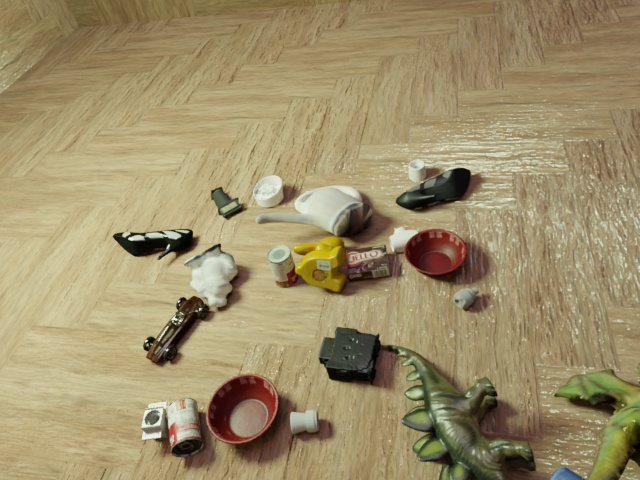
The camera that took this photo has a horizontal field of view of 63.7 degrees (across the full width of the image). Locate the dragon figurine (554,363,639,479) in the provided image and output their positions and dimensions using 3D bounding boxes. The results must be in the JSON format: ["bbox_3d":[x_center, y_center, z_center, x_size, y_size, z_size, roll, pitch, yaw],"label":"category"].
[{"bbox_3d":[0.554,0.329,0.965,0.412,0.121,0.243,-18,11,-17],"label":"dragon figurine"}]

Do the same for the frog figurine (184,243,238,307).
[{"bbox_3d":[-0.289,0.108,1.427,0.138,0.160,0.121,-24,-10,-22],"label":"frog figurine"}]

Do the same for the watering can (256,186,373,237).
[{"bbox_3d":[0.005,-0.076,1.506,0.352,0.102,0.227,-26,42,-35],"label":"watering can"}]
